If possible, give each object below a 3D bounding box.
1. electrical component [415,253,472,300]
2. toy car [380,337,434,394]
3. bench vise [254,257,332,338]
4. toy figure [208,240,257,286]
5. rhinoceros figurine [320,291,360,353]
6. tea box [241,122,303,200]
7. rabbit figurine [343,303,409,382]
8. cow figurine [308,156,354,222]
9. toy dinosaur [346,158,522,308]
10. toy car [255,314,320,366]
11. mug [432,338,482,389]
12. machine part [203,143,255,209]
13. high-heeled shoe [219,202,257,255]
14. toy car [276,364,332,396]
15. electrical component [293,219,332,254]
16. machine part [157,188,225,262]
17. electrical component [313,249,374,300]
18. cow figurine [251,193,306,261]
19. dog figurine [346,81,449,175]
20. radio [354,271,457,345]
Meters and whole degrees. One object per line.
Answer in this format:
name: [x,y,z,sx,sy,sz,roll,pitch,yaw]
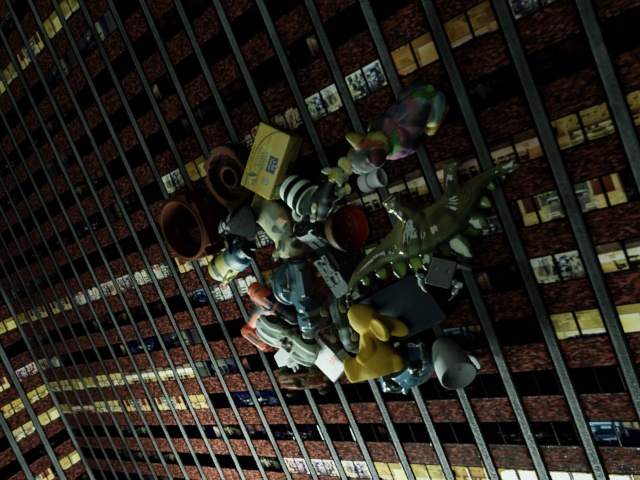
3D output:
electrical component: [0.245,0.072,1.079,0.102,0.045,0.078,19,113,2]
toy car: [0.220,0.303,1.296,0.161,0.103,0.109,-45,38,38]
bench vise: [-0.068,0.145,1.438,0.241,0.129,0.223,13,128,55]
toy figure: [-0.254,0.057,1.557,0.089,0.082,0.180,52,132,4]
rhinoceros figurine: [0.067,0.211,1.360,0.073,0.112,0.190,-17,111,19]
tea box: [-0.120,-0.196,1.336,0.098,0.068,0.169,28,108,24]
rabbit figurine: [0.118,0.226,1.238,0.162,0.122,0.173,-31,71,48]
cow figurine: [0.022,-0.119,1.266,0.068,0.098,0.167,38,130,22]
toy dinosaur: [0.213,-0.020,1.126,0.471,0.105,0.198,-33,92,24]
toy car: [-0.094,0.275,1.487,0.202,0.056,0.073,28,123,14]
mug: [0.308,0.271,1.224,0.107,0.110,0.080,-112,22,-56]
machine part: [-0.237,-0.175,1.463,0.180,0.056,0.179,15,119,30]
high-heeled shoe: [-0.223,-0.067,1.443,0.248,0.086,0.145,124,145,-49]
toy car: [-0.053,0.412,1.575,0.202,0.053,0.089,-18,101,39]
electrical component: [-0.003,-0.004,1.358,0.119,0.048,0.075,33,138,-33]
machine part: [-0.386,-0.042,1.609,0.202,0.087,0.200,-11,102,40]
electrical component: [0.067,0.077,1.304,0.134,0.115,0.058,54,134,5]
cow figurine: [-0.110,-0.032,1.409,0.195,0.085,0.127,46,131,16]
dog figurine: [0.143,-0.215,1.059,0.108,0.219,0.191,47,130,7]
radio: [0.194,0.161,1.274,0.229,0.073,0.131,-35,86,39]
